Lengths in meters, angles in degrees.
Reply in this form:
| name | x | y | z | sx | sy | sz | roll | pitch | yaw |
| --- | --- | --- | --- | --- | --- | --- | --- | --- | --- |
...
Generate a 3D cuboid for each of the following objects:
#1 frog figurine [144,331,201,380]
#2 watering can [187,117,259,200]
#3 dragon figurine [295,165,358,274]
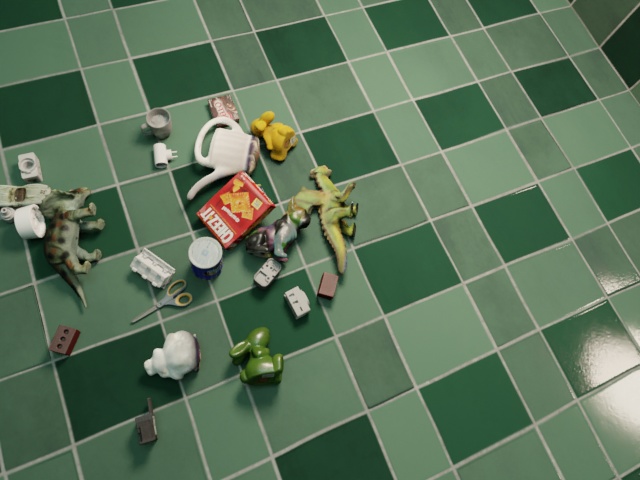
| name | x | y | z | sx | sy | sz | roll | pitch | yaw |
| --- | --- | --- | --- | --- | --- | --- | --- | --- | --- |
| frog figurine | -0.439 | 0.345 | 1.529 | 0.160 | 0.122 | 0.137 | -6 | 89 | -24 |
| watering can | -0.333 | -0.277 | 1.804 | 0.224 | 0.102 | 0.354 | 11 | 67 | -6 |
| dragon figurine | 0.005 | -0.091 | 1.807 | 0.243 | 0.120 | 0.418 | 6 | 65 | 11 |
